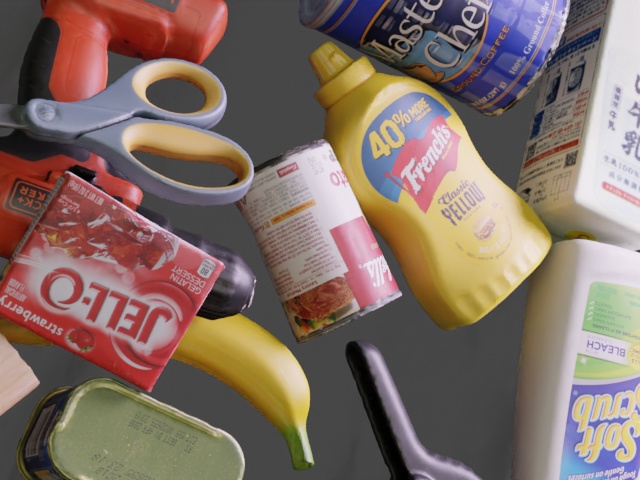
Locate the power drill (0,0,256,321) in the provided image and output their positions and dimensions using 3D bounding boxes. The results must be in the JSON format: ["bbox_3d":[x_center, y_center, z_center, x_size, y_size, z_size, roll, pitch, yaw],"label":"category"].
[{"bbox_3d":[-0.107,-0.059,0.582,0.184,0.057,0.187,20,60,-14],"label":"power drill"}]

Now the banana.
[{"bbox_3d":[-0.083,0.058,0.586,0.197,0.037,0.069,24,45,-9],"label":"banana"}]

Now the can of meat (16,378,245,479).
[{"bbox_3d":[-0.097,0.112,0.548,0.102,0.084,0.057,27,68,-16],"label":"can of meat"}]

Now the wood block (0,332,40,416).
[{"bbox_3d":[-0.242,0.099,0.483,0.205,0.090,0.091,-40,95,-27],"label":"wood block"}]

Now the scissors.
[{"bbox_3d":[-0.126,-0.071,0.527,0.201,0.016,0.096,18,50,-17],"label":"scissors"}]

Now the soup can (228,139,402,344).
[{"bbox_3d":[-0.004,0.001,0.627,0.068,0.069,0.102,-24,88,-27],"label":"soup can"}]

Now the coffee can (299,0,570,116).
[{"bbox_3d":[0.071,-0.154,0.680,0.140,0.103,0.102,23,69,-18],"label":"coffee can"}]

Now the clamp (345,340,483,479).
[{"bbox_3d":[0.041,0.157,0.626,0.120,0.039,0.171,-44,93,-17],"label":"clamp"}]

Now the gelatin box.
[{"bbox_3d":[-0.102,0.021,0.511,0.089,0.030,0.073,32,86,-18],"label":"gelatin box"}]

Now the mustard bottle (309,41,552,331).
[{"bbox_3d":[0.057,-0.044,0.672,0.096,0.058,0.191,-40,94,-26],"label":"mustard bottle"}]

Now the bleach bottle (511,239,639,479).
[{"bbox_3d":[0.171,0.132,0.678,0.102,0.068,0.251,15,74,-21],"label":"bleach bottle"}]
